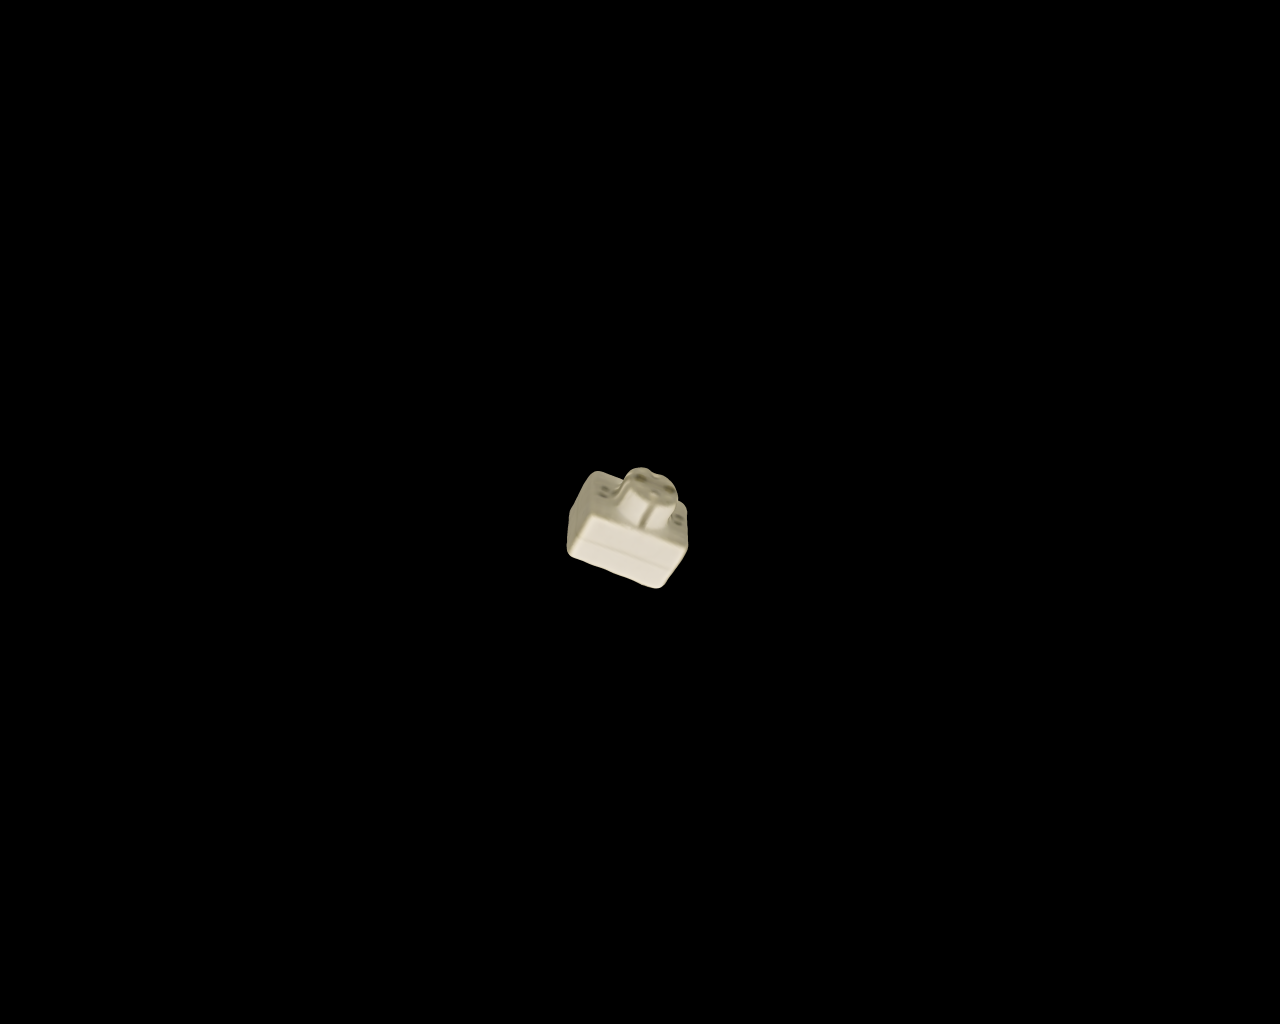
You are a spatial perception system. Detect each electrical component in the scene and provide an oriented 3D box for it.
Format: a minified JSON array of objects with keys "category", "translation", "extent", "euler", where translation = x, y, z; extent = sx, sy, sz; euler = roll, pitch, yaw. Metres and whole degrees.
[{"category":"electrical component","translation":[0.001,-0.003,0.650],"extent":[0.066,0.076,0.047],"euler":[21,35,-15]}]
